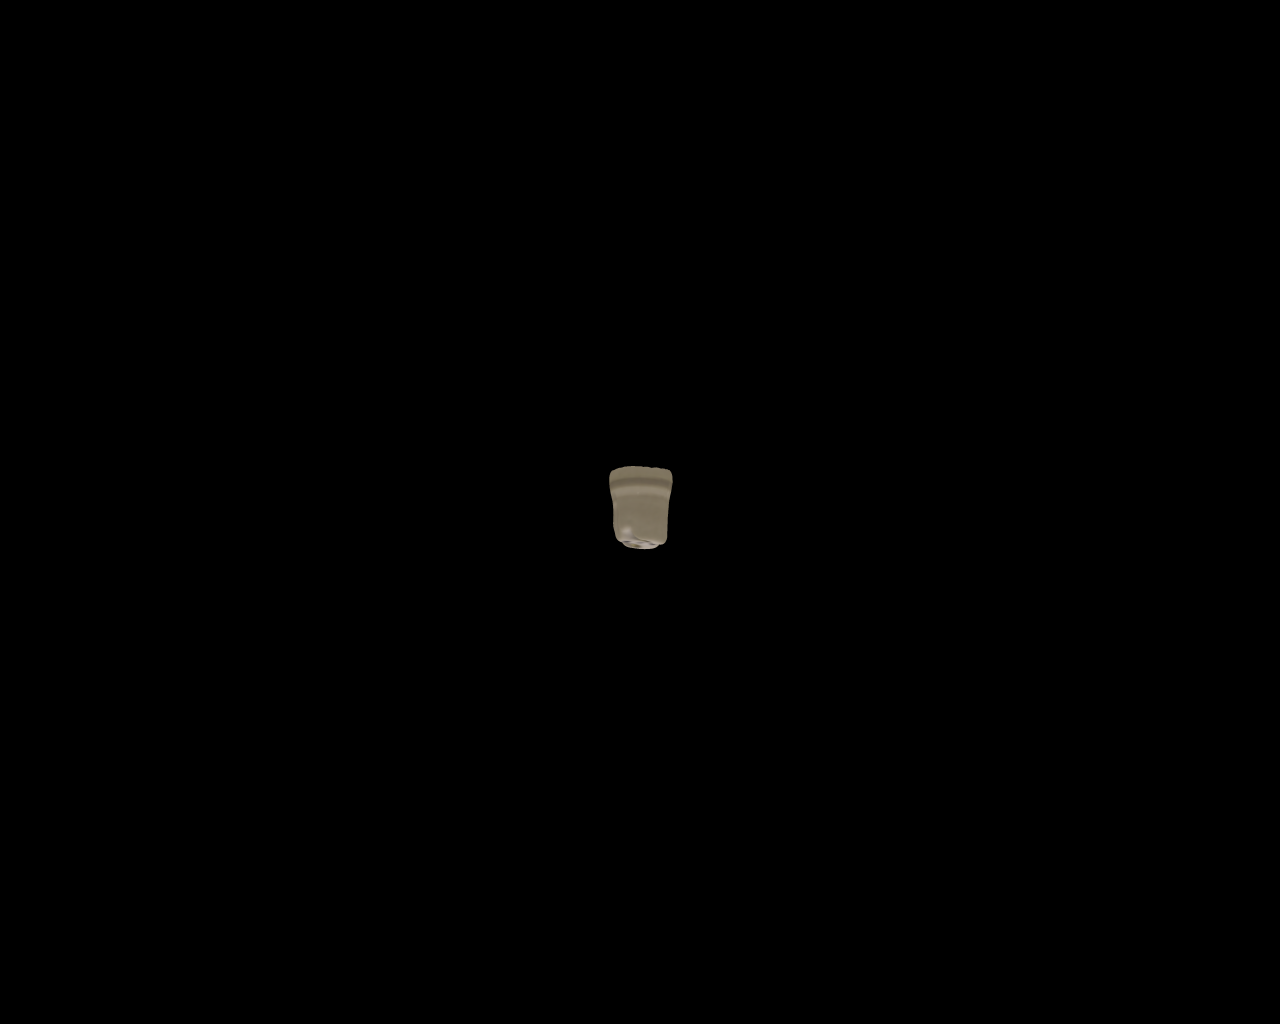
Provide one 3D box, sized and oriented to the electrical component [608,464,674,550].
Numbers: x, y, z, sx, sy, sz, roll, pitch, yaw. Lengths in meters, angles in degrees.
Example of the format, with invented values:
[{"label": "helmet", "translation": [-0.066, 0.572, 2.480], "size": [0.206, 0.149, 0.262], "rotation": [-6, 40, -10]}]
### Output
[{"label": "electrical component", "translation": [0.001, -0.003, 0.650], "size": [0.040, 0.046, 0.040], "rotation": [0, -12, 0]}]
